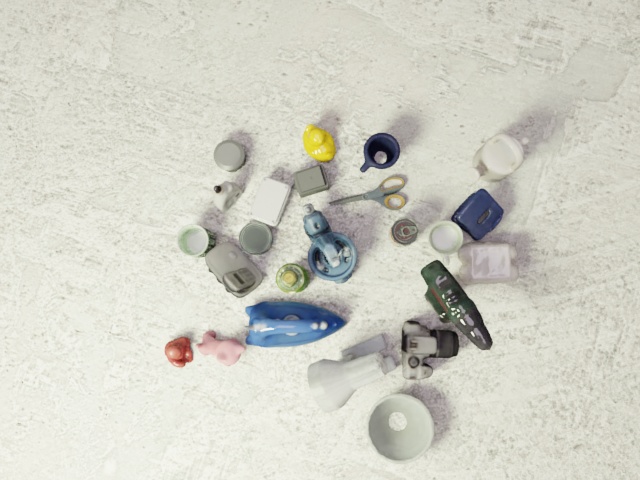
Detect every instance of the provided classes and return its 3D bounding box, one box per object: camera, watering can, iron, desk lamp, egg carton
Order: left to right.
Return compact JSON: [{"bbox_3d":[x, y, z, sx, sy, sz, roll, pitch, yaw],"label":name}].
[{"bbox_3d":[-0.062,0.208,1.400,0.258,0.141,0.119,-3,85,2],"label":"iron"},{"bbox_3d":[0.078,0.308,1.352,0.203,0.213,0.118,-25,85,0],"label":"desk lamp"},{"bbox_3d":[0.270,0.272,1.405,0.136,0.101,0.143,1,85,2],"label":"camera"},{"bbox_3d":[0.419,0.057,1.433,0.150,0.069,0.107,-3,85,2],"label":"egg carton"},{"bbox_3d":[0.435,-0.199,1.390,0.101,0.194,0.173,35,87,5],"label":"watering can"}]

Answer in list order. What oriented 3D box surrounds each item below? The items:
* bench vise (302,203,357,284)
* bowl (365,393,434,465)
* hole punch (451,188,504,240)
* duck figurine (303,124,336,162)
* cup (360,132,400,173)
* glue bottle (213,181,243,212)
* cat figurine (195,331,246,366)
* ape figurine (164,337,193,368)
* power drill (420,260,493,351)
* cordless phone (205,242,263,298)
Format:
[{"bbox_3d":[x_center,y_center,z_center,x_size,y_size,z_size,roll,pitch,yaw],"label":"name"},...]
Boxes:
[{"bbox_3d":[0.004,0.013,1.374,0.121,0.220,0.207,-45,85,-2],"label":"bench vise"},{"bbox_3d":[0.193,0.456,1.406,0.167,0.075,0.167,0,85,2],"label":"bowl"},{"bbox_3d":[0.400,-0.064,1.432,0.101,0.091,0.109,40,88,5],"label":"hole punch"},{"bbox_3d":[-0.004,-0.252,1.462,0.077,0.086,0.104,-36,85,-1],"label":"duck figurine"},{"bbox_3d":[0.145,-0.207,1.450,0.091,0.095,0.118,44,88,5],"label":"cup"},{"bbox_3d":[-0.237,-0.115,1.416,0.037,0.173,0.078,41,88,5],"label":"glue bottle"},{"bbox_3d":[-0.245,0.272,1.413,0.127,0.118,0.067,14,86,3],"label":"cat figurine"},{"bbox_3d":[-0.356,0.279,1.429,0.076,0.092,0.078,26,87,4],"label":"ape figurine"},{"bbox_3d":[0.316,0.153,1.359,0.075,0.208,0.229,-34,85,-1],"label":"power drill"},{"bbox_3d":[-0.220,0.072,1.394,0.147,0.185,0.094,44,88,5],"label":"cordless phone"}]
